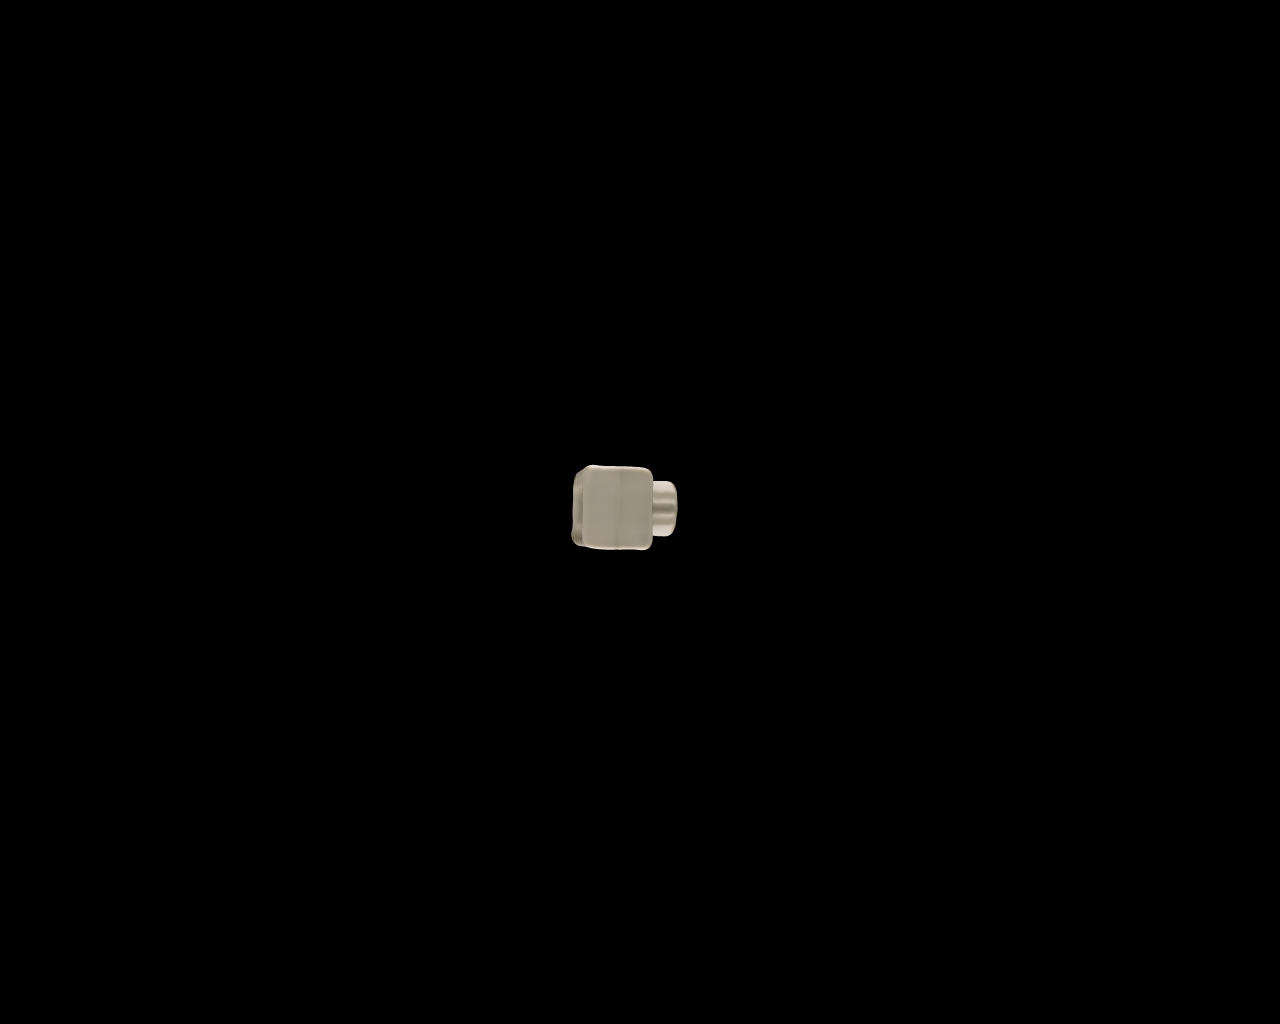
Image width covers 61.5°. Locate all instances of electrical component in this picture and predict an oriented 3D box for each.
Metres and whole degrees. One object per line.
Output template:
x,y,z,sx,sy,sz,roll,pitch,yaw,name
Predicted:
0.001,-0.003,0.650,0.076,0.047,0.083,0,0,-7,electrical component
